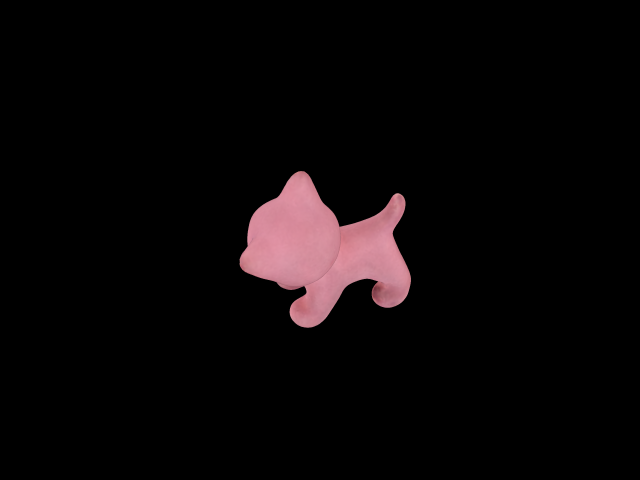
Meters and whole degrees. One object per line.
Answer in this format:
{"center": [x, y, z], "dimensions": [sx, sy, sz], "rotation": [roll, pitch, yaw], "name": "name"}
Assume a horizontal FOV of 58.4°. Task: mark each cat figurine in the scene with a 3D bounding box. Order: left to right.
{"center": [0.004, 0.001, 0.400], "dimensions": [0.128, 0.118, 0.067], "rotation": [-16, 50, -13], "name": "cat figurine"}
